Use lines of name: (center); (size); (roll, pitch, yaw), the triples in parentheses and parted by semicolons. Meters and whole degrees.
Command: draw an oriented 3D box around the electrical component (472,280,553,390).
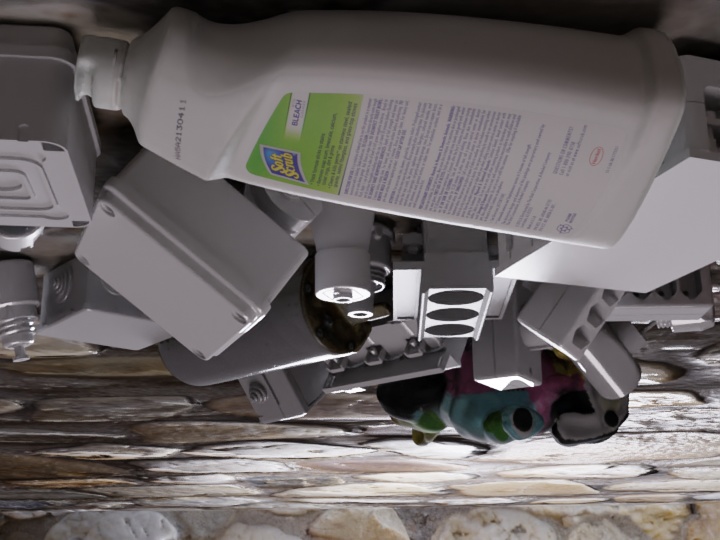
electrical component: (0.129, 0.044, 0.823); (0.076, 0.083, 0.047); (-11, 159, 30)

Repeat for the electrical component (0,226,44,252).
electrical component: (-0.209, -0.033, 0.651); (0.040, 0.040, 0.046); (4, 167, -14)

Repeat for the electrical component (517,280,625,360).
electrical component: (0.136, 0.004, 0.732); (0.076, 0.083, 0.047); (34, -179, 31)

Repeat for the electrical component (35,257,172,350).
electrical component: (-0.184, 0.023, 0.808); (0.100, 0.048, 0.100); (14, 157, -38)

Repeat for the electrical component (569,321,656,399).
electrical component: (0.220, 0.061, 0.928); (0.079, 0.043, 0.077); (-39, 119, 8)

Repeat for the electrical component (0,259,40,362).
electrical component: (-0.253, 0.028, 0.783); (0.040, 0.078, 0.040); (-13, 170, -2)

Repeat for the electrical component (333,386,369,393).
electrical component: (-0.028, 0.088, 1.002); (0.057, 0.058, 0.078); (-13, 159, 26)

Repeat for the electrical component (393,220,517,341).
electrical component: (0.062, 0.003, 0.727); (0.079, 0.063, 0.121); (-1, 162, 2)

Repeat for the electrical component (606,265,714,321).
electrical component: (0.208, 0.015, 0.795); (0.083, 0.047, 0.075); (-1, 162, 1)

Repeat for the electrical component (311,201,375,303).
electrical component: (-0.011, -0.012, 0.673); (0.044, 0.065, 0.044); (-1, 162, 0)

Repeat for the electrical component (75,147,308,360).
electrical component: (-0.100, -0.010, 0.618); (0.109, 0.056, 0.109); (40, 153, -7)

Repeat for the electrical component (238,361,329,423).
electrical component: (-0.058, 0.084, 0.911); (0.061, 0.061, 0.096); (-17, -165, 37)

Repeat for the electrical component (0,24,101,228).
electrical component: (-0.170, -0.066, 0.514); (0.078, 0.057, 0.113); (2, 162, -7)

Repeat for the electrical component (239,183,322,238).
electrical component: (-0.050, -0.038, 0.630); (0.043, 0.043, 0.081); (7, 161, -21)

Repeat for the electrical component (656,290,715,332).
electrical component: (0.245, 0.028, 0.842); (0.062, 0.043, 0.043); (-6, 161, 21)

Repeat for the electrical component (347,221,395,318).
electrical component: (0.000, 0.000, 0.718); (0.048, 0.062, 0.048); (0, 162, 0)

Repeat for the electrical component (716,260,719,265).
electrical component: (0.205, -0.025, 0.676); (0.062, 0.048, 0.048); (-6, 163, 41)

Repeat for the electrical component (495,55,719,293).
electrical component: (0.161, -0.046, 0.580); (0.105, 0.060, 0.186); (6, 161, -20)

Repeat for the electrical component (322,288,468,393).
electrical component: (0.021, 0.050, 0.864); (0.121, 0.078, 0.063); (-15, 128, 39)
